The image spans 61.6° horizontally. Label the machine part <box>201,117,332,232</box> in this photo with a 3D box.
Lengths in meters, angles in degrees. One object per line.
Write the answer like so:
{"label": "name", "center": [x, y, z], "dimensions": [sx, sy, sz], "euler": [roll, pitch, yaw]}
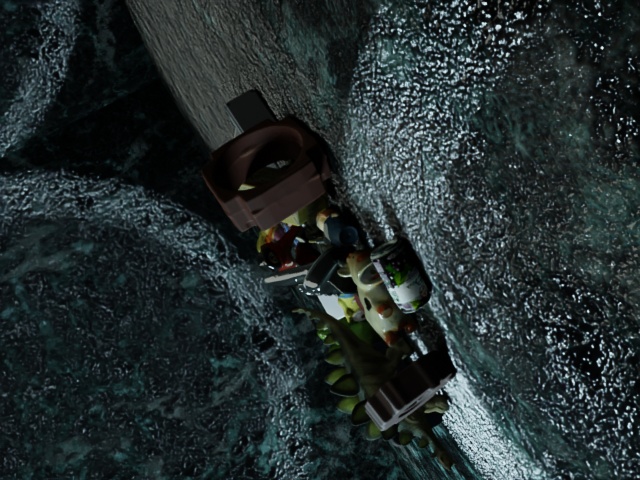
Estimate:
{"label": "machine part", "center": [-0.096, -0.120, 0.964], "dimensions": [0.201, 0.201, 0.087], "euler": [49, 168, 46]}

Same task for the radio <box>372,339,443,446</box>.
{"label": "radio", "center": [0.171, 0.360, 1.268], "dimensions": [0.230, 0.131, 0.073], "euler": [55, 168, 21]}

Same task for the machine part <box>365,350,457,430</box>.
{"label": "machine part", "center": [0.160, 0.271, 0.960], "dimensions": [0.056, 0.179, 0.179], "euler": [53, 168, 24]}

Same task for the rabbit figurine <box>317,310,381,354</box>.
{"label": "rabbit figurine", "center": [0.075, 0.223, 1.366], "dimensions": [0.170, 0.159, 0.121], "euler": [15, 127, 55]}

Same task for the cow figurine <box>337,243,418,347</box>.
{"label": "cow figurine", "center": [0.103, 0.089, 0.964], "dimensions": [0.127, 0.085, 0.194], "euler": [42, 162, 42]}

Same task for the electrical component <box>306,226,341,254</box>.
{"label": "electrical component", "center": [0.014, -0.002, 1.132], "dimensions": [0.102, 0.078, 0.045], "euler": [-118, 7, -73]}

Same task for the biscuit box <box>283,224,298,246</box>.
{"label": "biscuit box", "center": [-0.032, -0.002, 1.405], "dimensions": [0.203, 0.063, 0.059], "euler": [47, 163, 50]}

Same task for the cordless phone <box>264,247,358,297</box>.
{"label": "cordless phone", "center": [-0.006, 0.075, 1.065], "dimensions": [0.146, 0.184, 0.088], "euler": [11, -111, -56]}

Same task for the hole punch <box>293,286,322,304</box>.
{"label": "hole punch", "center": [0.000, 0.099, 1.428], "dimensions": [0.142, 0.092, 0.115], "euler": [35, 154, -1]}

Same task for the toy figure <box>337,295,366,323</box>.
{"label": "toy figure", "center": [0.066, 0.102, 1.183], "dimensions": [0.180, 0.082, 0.089], "euler": [57, -169, -34]}

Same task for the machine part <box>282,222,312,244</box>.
{"label": "machine part", "center": [-0.072, -0.038, 1.246], "dimensions": [0.139, 0.039, 0.084], "euler": [48, 175, -6]}

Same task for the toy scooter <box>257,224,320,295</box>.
{"label": "toy scooter", "center": [-0.048, 0.032, 1.171], "dimensions": [0.183, 0.135, 0.075], "euler": [33, 146, -31]}

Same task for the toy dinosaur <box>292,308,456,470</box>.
{"label": "toy dinosaur", "center": [0.116, 0.295, 1.159], "dimensions": [0.472, 0.198, 0.105], "euler": [51, 164, 31]}

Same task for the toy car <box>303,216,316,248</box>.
{"label": "toy car", "center": [-0.003, -0.004, 1.283], "dimensions": [0.202, 0.056, 0.073], "euler": [45, 156, 50]}

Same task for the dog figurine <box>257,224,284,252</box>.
{"label": "dog figurine", "center": [-0.156, -0.076, 1.510], "dimensions": [0.191, 0.108, 0.219], "euler": [69, -175, -59]}

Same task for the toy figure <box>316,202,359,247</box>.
{"label": "toy figure", "center": [0.027, -0.032, 1.051], "dimensions": [0.155, 0.058, 0.064], "euler": [-138, 58, -64]}

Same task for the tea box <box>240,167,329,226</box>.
{"label": "tea box", "center": [-0.078, -0.090, 1.059], "dimensions": [0.170, 0.098, 0.068], "euler": [15, 124, 39]}

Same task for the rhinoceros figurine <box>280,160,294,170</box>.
{"label": "rhinoceros figurine", "center": [-0.065, -0.116, 1.202], "dimensions": [0.112, 0.073, 0.190], "euler": [60, 170, 5]}
